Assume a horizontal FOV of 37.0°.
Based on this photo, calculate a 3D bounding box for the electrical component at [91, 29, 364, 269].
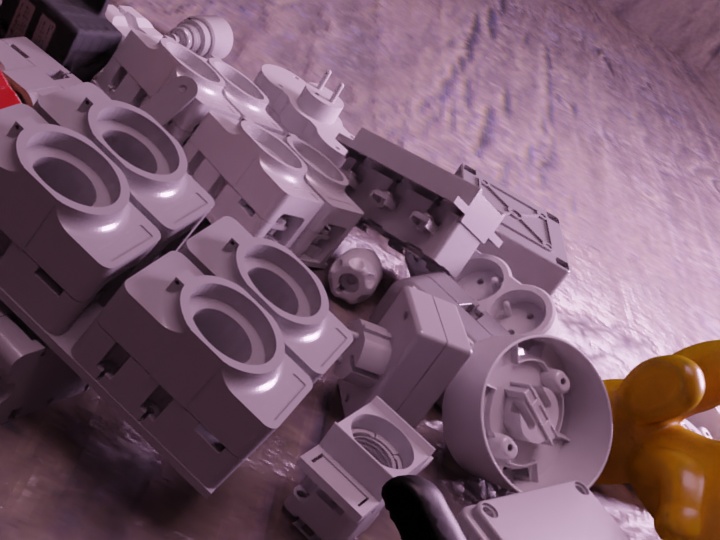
[{"bbox_3d":[-0.091,-0.089,0.764,0.186,0.060,0.105,47,17,25],"label":"electrical component"}]

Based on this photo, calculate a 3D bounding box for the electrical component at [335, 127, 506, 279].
[{"bbox_3d":[0.035,-0.048,0.785,0.121,0.063,0.079,33,-3,38],"label":"electrical component"}]

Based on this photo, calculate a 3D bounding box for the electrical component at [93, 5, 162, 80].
[{"bbox_3d":[-0.178,-0.163,0.820,0.057,0.058,0.078,40,26,20],"label":"electrical component"}]

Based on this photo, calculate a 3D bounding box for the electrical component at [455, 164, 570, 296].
[{"bbox_3d":[0.119,-0.027,0.926,0.109,0.056,0.108,29,26,-10],"label":"electrical component"}]

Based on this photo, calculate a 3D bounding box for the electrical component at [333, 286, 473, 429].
[{"bbox_3d":[0.009,0.052,0.632,0.076,0.083,0.047,22,28,-23],"label":"electrical component"}]

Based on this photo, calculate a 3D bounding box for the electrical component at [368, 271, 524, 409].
[{"bbox_3d":[0.055,0.049,0.724,0.095,0.053,0.059,44,28,21],"label":"electrical component"}]

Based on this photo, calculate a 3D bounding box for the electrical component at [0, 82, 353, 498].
[{"bbox_3d":[-0.099,0.000,0.505,0.186,0.060,0.105,44,28,1],"label":"electrical component"}]

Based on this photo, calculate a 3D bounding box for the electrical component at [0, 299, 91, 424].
[{"bbox_3d":[-0.158,0.029,0.516,0.056,0.050,0.089,42,27,15],"label":"electrical component"}]

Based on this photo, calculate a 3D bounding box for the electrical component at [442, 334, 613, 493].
[{"bbox_3d":[0.101,0.088,0.656,0.099,0.099,0.064,11,-5,-39],"label":"electrical component"}]

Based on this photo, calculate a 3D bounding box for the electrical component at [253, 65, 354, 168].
[{"bbox_3d":[-0.038,-0.133,0.908,0.052,0.073,0.138,0,41,-49],"label":"electrical component"}]

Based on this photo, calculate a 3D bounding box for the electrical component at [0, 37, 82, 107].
[{"bbox_3d":[-0.210,-0.102,0.683,0.089,0.050,0.056,38,26,9],"label":"electrical component"}]

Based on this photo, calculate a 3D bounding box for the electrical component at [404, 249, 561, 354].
[{"bbox_3d":[0.092,0.030,0.799,0.138,0.052,0.073,41,-19,38],"label":"electrical component"}]

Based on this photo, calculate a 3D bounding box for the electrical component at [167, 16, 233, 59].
[{"bbox_3d":[-0.144,-0.203,0.944,0.040,0.040,0.078,40,26,12],"label":"electrical component"}]

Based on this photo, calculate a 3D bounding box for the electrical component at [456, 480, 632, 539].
[{"bbox_3d":[0.106,0.173,0.566,0.109,0.056,0.108,2,40,-47],"label":"electrical component"}]

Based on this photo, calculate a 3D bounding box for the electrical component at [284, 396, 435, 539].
[{"bbox_3d":[-0.002,0.106,0.548,0.042,0.063,0.081,41,27,16],"label":"electrical component"}]

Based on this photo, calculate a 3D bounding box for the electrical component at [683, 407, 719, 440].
[{"bbox_3d":[0.229,0.125,0.782,0.099,0.064,0.099,27,27,-15],"label":"electrical component"}]

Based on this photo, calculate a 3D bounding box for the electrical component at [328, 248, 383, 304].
[{"bbox_3d":[0.000,0.000,0.768,0.035,0.035,0.061,35,23,2],"label":"electrical component"}]
